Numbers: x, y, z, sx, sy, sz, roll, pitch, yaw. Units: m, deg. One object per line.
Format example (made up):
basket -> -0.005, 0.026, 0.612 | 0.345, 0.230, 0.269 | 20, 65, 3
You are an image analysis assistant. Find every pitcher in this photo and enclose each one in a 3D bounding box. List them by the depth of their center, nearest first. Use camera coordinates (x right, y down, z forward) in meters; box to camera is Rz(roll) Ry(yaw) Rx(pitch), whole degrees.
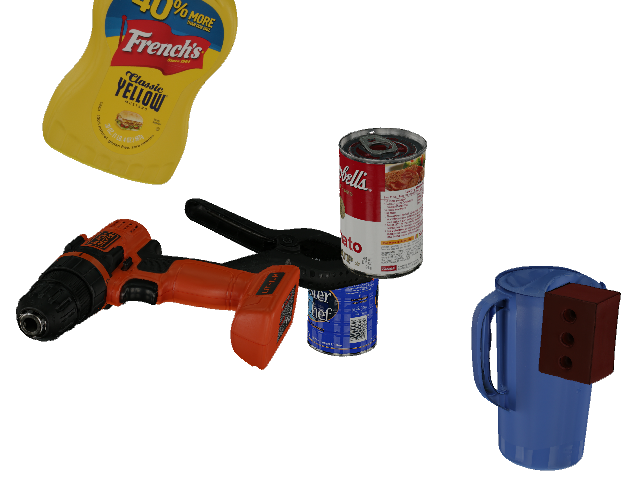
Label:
pitcher -> 0.273, 0.161, 1.340 | 0.149, 0.243, 0.144 | 5, 16, 18

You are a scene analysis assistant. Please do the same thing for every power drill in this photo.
power drill -> -0.120, 0.044, 0.830 | 0.188, 0.057, 0.184 | 14, 24, 9

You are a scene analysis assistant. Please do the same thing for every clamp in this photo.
clamp -> -0.042, 0.019, 1.091 | 0.210, 0.036, 0.164 | 11, 29, -7

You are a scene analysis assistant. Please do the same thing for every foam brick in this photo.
foam brick -> 0.232, 0.083, 0.958 | 0.053, 0.078, 0.051 | 11, 17, 37

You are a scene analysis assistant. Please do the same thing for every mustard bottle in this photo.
mustard bottle -> -0.110, -0.137, 0.721 | 0.096, 0.192, 0.058 | 20, 21, -22

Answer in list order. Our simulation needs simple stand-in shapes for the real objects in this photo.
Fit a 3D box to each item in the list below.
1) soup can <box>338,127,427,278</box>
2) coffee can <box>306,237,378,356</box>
soup can -> 0.049, -0.030, 0.840 | 0.068, 0.102, 0.068 | -1, 27, 0
coffee can -> 0.032, 0.079, 1.514 | 0.103, 0.140, 0.103 | 1, 22, 0
